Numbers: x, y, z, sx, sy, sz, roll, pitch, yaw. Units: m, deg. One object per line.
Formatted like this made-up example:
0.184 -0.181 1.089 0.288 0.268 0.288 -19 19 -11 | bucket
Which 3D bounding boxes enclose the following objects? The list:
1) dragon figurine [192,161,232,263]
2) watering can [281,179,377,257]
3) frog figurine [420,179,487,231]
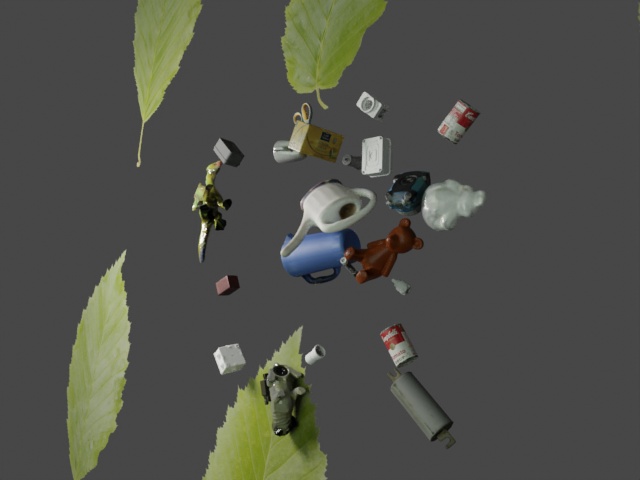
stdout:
-0.471 -0.131 2.127 0.245 0.121 0.408 30 103 58 | dragon figurine
0.005 -0.079 1.570 0.349 0.102 0.228 -27 34 -11 | watering can
0.347 -0.090 1.345 0.159 0.121 0.139 -3 63 53 | frog figurine
